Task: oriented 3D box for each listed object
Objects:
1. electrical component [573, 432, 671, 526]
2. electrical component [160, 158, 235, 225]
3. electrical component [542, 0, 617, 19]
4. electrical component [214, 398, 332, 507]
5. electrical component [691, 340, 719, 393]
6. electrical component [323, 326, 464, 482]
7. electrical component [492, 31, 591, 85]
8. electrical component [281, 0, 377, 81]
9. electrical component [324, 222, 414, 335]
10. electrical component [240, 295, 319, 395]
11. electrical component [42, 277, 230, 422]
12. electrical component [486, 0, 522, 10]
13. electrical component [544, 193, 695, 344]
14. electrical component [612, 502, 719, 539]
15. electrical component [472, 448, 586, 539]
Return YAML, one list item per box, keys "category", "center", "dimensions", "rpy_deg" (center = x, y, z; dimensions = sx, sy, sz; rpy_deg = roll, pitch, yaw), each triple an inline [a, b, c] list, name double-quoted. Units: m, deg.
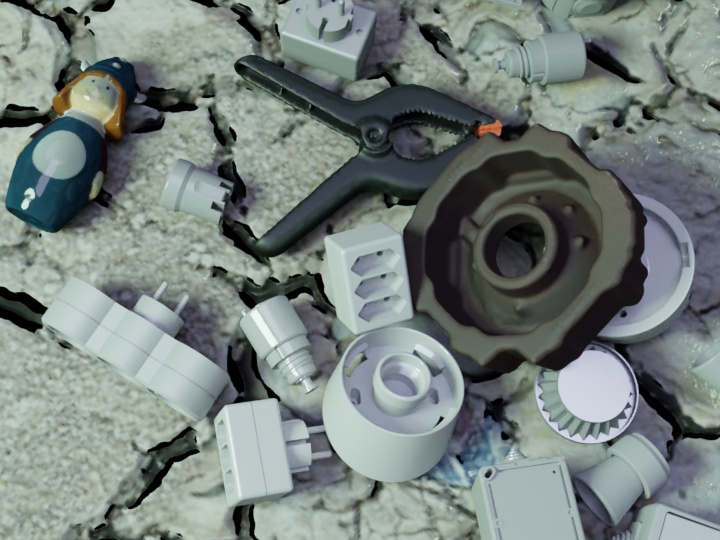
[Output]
- category: "electrical component"
  center: [0.187, 0.149, 0.769]
  dimensions: [0.055, 0.045, 0.045]
  rpy_deg: [-35, 78, -12]
- category: "electrical component"
  center: [-0.123, -0.059, 0.819]
  dimensions: [0.046, 0.040, 0.040]
  rpy_deg: [21, 74, -3]
- category: "electrical component"
  center: [0.185, -0.250, 0.883]
  dimensions: [0.080, 0.051, 0.080]
  rpy_deg: [1, 73, -2]
- category: "electrical component"
  center: [-0.058, 0.127, 0.763]
  dimensions: [0.077, 0.047, 0.065]
  rpy_deg: [-6, 74, -19]
- category: "electrical component"
  center: [0.284, 0.084, 0.795]
  dimensions: [0.044, 0.044, 0.065]
  rpy_deg: [-40, 84, -13]
- category: "electrical component"
  center: [0.025, 0.093, 0.771]
  dimensions: [0.099, 0.064, 0.099]
  rpy_deg: [7, 52, -9]
- category: "electrical component"
  center: [0.145, -0.168, 0.863]
  dimensions: [0.078, 0.040, 0.040]
  rpy_deg: [-8, 74, -5]
- category: "electrical component"
  center: [-0.024, -0.194, 0.844]
  dimensions: [0.066, 0.076, 0.047]
  rpy_deg: [20, 74, 3]
- category: "electrical component"
  center: [0.000, 0.000, 0.789]
  dimensions: [0.047, 0.077, 0.065]
  rpy_deg: [-15, 112, -16]
- category: "electrical component"
  center: [-0.055, 0.055, 0.787]
  dimensions: [0.040, 0.040, 0.078]
  rpy_deg: [-30, 78, -11]
- category: "electrical component"
  center: [-0.153, 0.043, 0.780]
  dimensions: [0.138, 0.052, 0.073]
  rpy_deg: [31, 74, 7]
- category: "electrical component"
  center: [0.123, -0.260, 0.877]
  dimensions: [0.042, 0.063, 0.081]
  rpy_deg: [16, 73, 1]
- category: "electrical component"
  center: [0.194, 0.003, 0.799]
  dimensions: [0.108, 0.060, 0.108]
  rpy_deg: [-6, 72, 19]
- category: "electrical component"
  center: [0.223, 0.202, 0.746]
  dimensions: [0.096, 0.061, 0.061]
  rpy_deg: [20, 74, 3]
- category: "electrical component"
  center: [0.115, 0.172, 0.746]
  dimensions: [0.062, 0.061, 0.096]
  rpy_deg: [-7, 63, -5]
